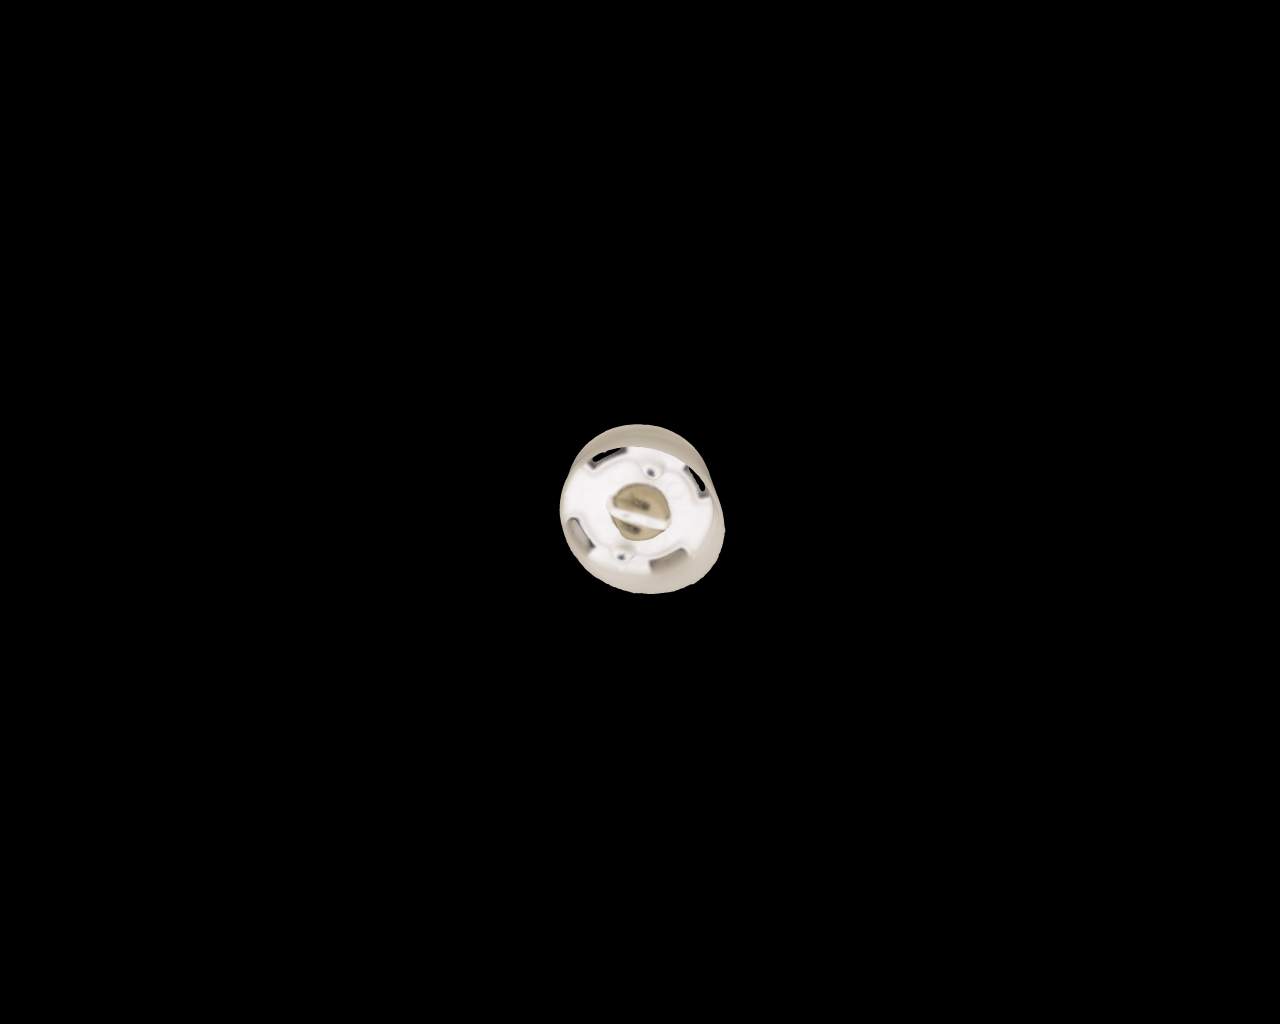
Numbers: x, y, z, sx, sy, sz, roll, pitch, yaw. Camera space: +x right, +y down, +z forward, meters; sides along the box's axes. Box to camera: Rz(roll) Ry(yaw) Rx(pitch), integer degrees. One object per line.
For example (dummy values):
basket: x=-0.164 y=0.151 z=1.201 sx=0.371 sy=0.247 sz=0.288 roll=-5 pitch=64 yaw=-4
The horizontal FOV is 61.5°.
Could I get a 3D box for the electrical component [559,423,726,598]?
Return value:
electrical component: x=0.001 y=-0.003 z=0.650 sx=0.099 sy=0.099 sz=0.064 roll=0 pitch=28 yaw=0
